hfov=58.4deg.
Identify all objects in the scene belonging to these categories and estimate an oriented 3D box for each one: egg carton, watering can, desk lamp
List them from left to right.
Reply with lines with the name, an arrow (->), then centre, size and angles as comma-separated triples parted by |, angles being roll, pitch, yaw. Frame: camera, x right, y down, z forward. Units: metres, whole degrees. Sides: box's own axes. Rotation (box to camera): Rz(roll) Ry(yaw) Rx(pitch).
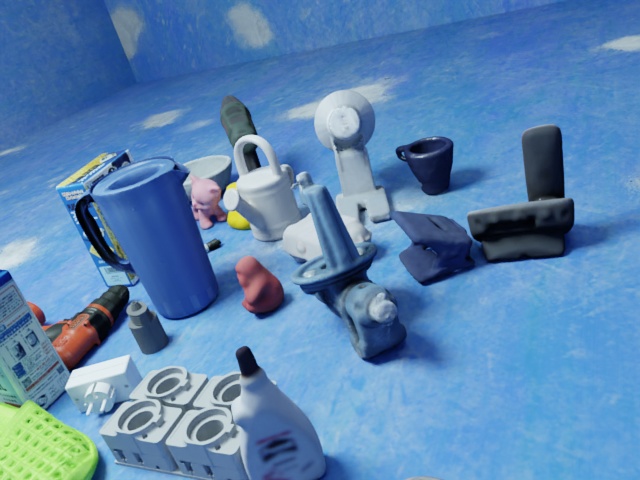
watering can -> -0.106, -0.099, 1.063 | 0.100, 0.194, 0.173 | -8, 28, 17
egg carton -> 0.009, 0.003, 0.945 | 0.107, 0.069, 0.149 | -33, 32, -30
desk lamp -> 0.061, -0.163, 1.070 | 0.118, 0.214, 0.203 | -14, 27, 5

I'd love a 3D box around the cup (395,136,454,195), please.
cup -> 0.197, -0.135, 1.073 | 0.117, 0.095, 0.092 | 8, 36, 39

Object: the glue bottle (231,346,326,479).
glue bottle -> -0.050, 0.170, 0.548 | 0.078, 0.173, 0.037 | -21, 28, -8

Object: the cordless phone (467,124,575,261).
cordless phone -> 0.278, -0.070, 0.807 | 0.147, 0.185, 0.094 | -9, 28, 14

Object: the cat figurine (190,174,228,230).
cat figurine -> -0.244, -0.092, 1.209 | 0.067, 0.118, 0.127 | -26, 29, -19

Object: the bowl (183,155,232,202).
bowl -> -0.280, -0.137, 1.361 | 0.167, 0.075, 0.167 | -13, 27, 7

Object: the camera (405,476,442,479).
camera -> 0.042, 0.241, 0.444 | 0.136, 0.101, 0.143 | 10, 37, 41

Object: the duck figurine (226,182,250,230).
duck figurine -> -0.160, -0.075, 1.166 | 0.078, 0.086, 0.104 | -28, 29, -21

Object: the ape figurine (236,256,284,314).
ape figurine -> -0.099, 0.064, 0.864 | 0.076, 0.092, 0.078 | -9, 28, 14

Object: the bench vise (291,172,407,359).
bench vise -> 0.038, 0.023, 0.725 | 0.122, 0.220, 0.206 | -34, 32, -31

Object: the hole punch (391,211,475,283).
hole punch -> 0.167, -0.005, 0.850 | 0.101, 0.091, 0.108 | -19, 27, -5

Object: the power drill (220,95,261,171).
power drill -> -0.167, -0.206, 1.282 | 0.075, 0.209, 0.229 | -20, 27, -7
